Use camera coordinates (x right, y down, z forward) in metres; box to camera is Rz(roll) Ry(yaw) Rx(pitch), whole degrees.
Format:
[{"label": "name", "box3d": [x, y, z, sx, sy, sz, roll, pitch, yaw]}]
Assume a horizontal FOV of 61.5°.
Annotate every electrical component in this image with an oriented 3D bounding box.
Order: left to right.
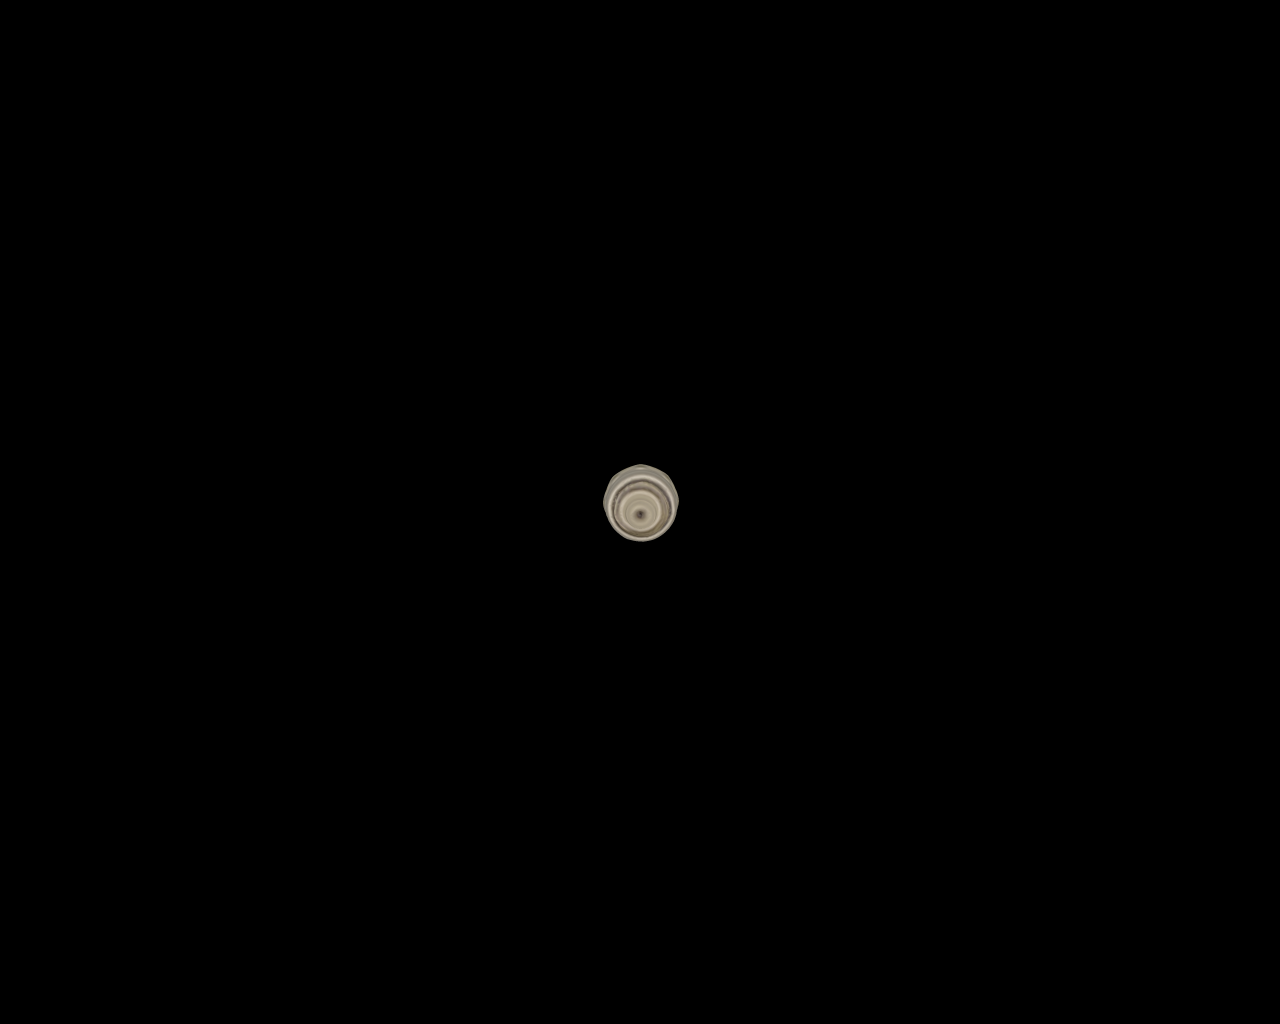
[{"label": "electrical component", "box3d": [0.001, -0.003, 0.650, 0.048, 0.048, 0.062, 0, 9, 0]}]
